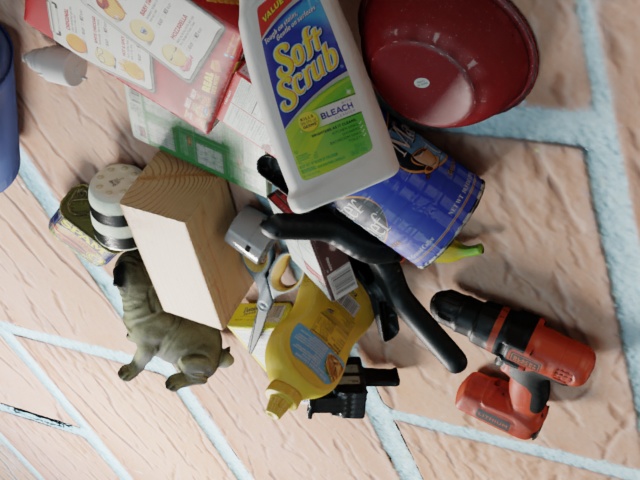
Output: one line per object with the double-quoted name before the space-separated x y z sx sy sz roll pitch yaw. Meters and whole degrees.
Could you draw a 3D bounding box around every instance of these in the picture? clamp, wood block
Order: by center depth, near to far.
"clamp" 0.011 -0.026 1.030 0.171 0.120 0.039 18 129 -29
"clamp" 0.067 0.050 1.168 0.210 0.036 0.165 56 163 -15
"wood block" -0.151 0.003 1.263 0.091 0.090 0.206 17 145 22

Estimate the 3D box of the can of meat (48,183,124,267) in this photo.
"can of meat" -0.299 -0.016 1.393 0.102 0.057 0.084 39 151 -11

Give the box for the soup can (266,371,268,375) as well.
"soup can" -0.013 0.135 1.318 0.068 0.102 0.068 22 148 15

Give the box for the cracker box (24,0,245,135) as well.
"cracker box" -0.159 -0.215 0.979 0.213 0.072 0.164 32 148 0

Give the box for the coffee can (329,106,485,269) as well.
"coffee can" 0.065 -0.054 0.983 0.140 0.102 0.103 35 149 -7

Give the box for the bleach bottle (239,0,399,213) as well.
"bleach bottle" -0.023 -0.156 0.878 0.068 0.102 0.251 -91 -22 -80

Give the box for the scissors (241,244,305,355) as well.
"scissors" -0.079 0.061 1.310 0.096 0.016 0.202 41 133 1

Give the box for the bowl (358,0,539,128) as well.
"bowl" 0.094 -0.145 0.878 0.162 0.055 0.162 22 147 15

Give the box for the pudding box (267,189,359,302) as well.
"pudding box" -0.008 0.001 1.154 0.090 0.039 0.113 46 162 42

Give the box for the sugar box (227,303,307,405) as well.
"sugar box" -0.037 0.154 1.421 0.094 0.048 0.176 -2 139 38

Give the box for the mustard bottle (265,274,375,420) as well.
"mustard bottle" -0.010 0.121 1.209 0.096 0.191 0.058 45 146 -22

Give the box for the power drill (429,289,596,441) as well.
"power drill" 0.200 0.140 1.188 0.184 0.057 0.188 25 149 15

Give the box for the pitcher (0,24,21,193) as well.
"pitcher" -0.411 -0.138 1.238 0.145 0.149 0.243 24 152 3

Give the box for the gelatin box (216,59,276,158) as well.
"gelatin box" -0.042 -0.114 0.960 0.089 0.030 0.073 34 146 0

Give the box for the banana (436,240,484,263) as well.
"banana" 0.070 -0.029 1.083 0.197 0.037 0.070 32 131 -4
